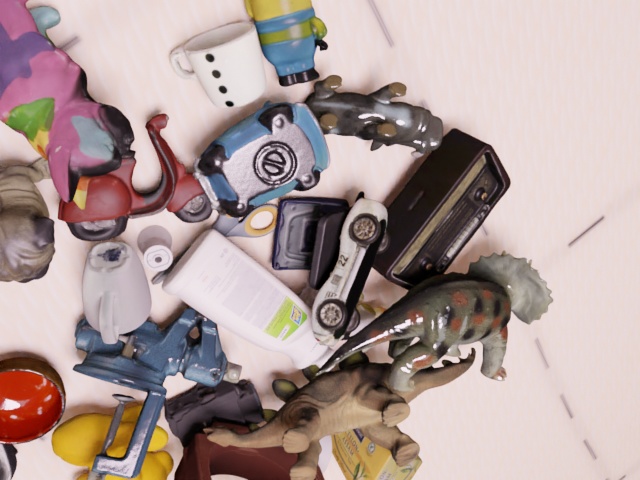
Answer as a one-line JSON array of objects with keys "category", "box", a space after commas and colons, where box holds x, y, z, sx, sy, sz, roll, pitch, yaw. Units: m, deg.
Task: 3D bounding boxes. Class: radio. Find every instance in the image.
[{"category": "radio", "box": [0.171, -0.033, 0.784, 0.229, 0.073, 0.131, -52, 139, 5]}]

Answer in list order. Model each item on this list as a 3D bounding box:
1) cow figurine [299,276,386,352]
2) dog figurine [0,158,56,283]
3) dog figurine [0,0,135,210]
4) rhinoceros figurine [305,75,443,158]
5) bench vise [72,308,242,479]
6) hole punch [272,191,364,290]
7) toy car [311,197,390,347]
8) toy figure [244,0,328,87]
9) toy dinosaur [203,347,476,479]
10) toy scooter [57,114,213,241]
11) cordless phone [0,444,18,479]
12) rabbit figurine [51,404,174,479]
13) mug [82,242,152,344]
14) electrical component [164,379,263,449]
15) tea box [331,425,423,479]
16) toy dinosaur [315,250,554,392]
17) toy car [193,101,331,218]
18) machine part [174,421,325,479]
[{"category": "cow figurine", "box": [0.036, 0.124, 0.816, 0.167, 0.068, 0.098, 26, 105, -23]}, {"category": "dog figurine", "box": [-0.353, -0.027, 0.540, 0.172, 0.191, 0.121, -2, 111, -18]}, {"category": "dog figurine", "box": [-0.294, -0.130, 0.525, 0.191, 0.108, 0.219, -18, 90, -15]}, {"category": "rhinoceros figurine", "box": [0.072, -0.153, 0.702, 0.190, 0.112, 0.073, 7, 80, -10]}, {"category": "bench vise", "box": [-0.223, 0.199, 0.693, 0.223, 0.129, 0.240, 23, 66, -20]}, {"category": "hole punch", "box": [-0.002, -0.002, 0.753, 0.116, 0.092, 0.142, -15, 117, -52]}, {"category": "toy car", "box": [0.040, 0.044, 0.706, 0.201, 0.056, 0.073, -68, 157, -4]}, {"category": "toy figure", "box": [-0.042, -0.270, 0.620, 0.082, 0.089, 0.180, -21, 114, -17]}, {"category": "toy dinosaur", "box": [0.064, 0.232, 0.795, 0.471, 0.199, 0.105, -4, 111, -19]}, {"category": "toy scooter", "box": [-0.220, -0.077, 0.637, 0.184, 0.075, 0.135, -11, 114, -19]}, {"category": "cordless phone", "box": [-0.448, 0.321, 0.645, 0.147, 0.184, 0.088, -30, 123, -8]}, {"category": "rabbit figurine", "box": [-0.284, 0.300, 0.736, 0.162, 0.122, 0.173, -34, 117, -11]}, {"category": "mug", "box": [-0.250, 0.061, 0.641, 0.081, 0.110, 0.107, 5, 136, -6]}, {"category": "electrical component", "box": [-0.153, 0.266, 0.808, 0.134, 0.058, 0.114, -22, 118, -11]}, {"category": "tea box", "box": [0.076, 0.324, 0.852, 0.068, 0.170, 0.098, 24, 99, -27]}, {"category": "toy dinosaur", "box": [0.189, 0.105, 0.772, 0.405, 0.131, 0.192, 0, 110, -38]}, {"category": "toy car", "box": [-0.076, -0.102, 0.665, 0.162, 0.103, 0.109, -30, 117, -4]}, {"category": "machine part", "box": [-0.087, 0.349, 0.718, 0.201, 0.202, 0.087, 22, 104, -27]}]
